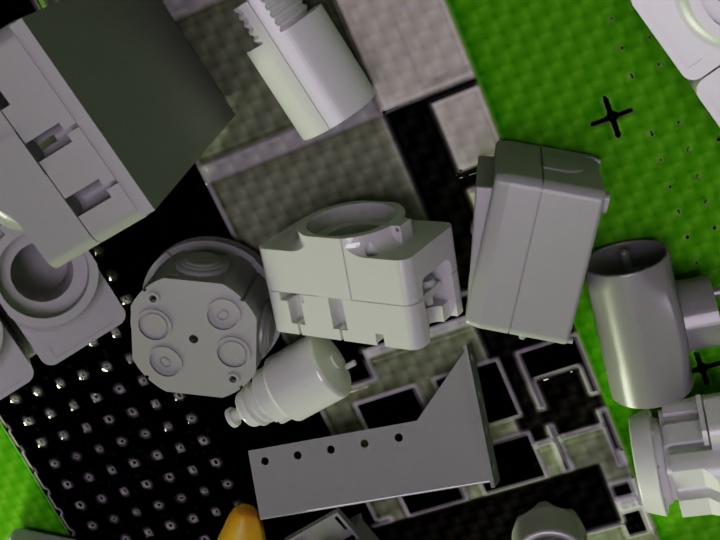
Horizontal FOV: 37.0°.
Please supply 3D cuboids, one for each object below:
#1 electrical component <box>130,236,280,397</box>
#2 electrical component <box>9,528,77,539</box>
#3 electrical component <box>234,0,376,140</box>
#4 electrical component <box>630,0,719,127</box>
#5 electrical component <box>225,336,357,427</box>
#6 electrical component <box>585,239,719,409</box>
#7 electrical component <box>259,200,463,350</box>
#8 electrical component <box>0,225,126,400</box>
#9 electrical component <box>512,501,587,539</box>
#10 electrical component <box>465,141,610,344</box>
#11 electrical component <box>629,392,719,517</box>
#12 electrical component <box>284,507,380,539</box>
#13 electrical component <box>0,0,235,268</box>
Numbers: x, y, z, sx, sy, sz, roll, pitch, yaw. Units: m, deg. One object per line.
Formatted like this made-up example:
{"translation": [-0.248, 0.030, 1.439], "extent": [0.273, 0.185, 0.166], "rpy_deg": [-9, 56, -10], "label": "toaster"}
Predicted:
{"translation": [-0.084, 0.026, 0.582], "extent": [0.080, 0.051, 0.080], "rpy_deg": [3, 113, 7], "label": "electrical component"}
{"translation": [-0.201, 0.222, 0.677], "extent": [0.061, 0.061, 0.096], "rpy_deg": [11, 114, 3], "label": "electrical component"}
{"translation": [-0.032, -0.109, 0.520], "extent": [0.043, 0.043, 0.081], "rpy_deg": [-28, 107, 18], "label": "electrical component"}
{"translation": [0.199, -0.095, 0.484], "extent": [0.089, 0.061, 0.150], "rpy_deg": [-35, 104, 20], "label": "electrical component"}
{"translation": [-0.041, 0.066, 0.599], "extent": [0.078, 0.040, 0.040], "rpy_deg": [-30, 106, 19], "label": "electrical component"}
{"translation": [0.161, 0.024, 0.551], "extent": [0.079, 0.043, 0.077], "rpy_deg": [-12, 111, 13], "label": "electrical component"}
{"translation": [0.000, 0.000, 0.543], "extent": [0.089, 0.050, 0.055], "rpy_deg": [5, 117, 34], "label": "electrical component"}
{"translation": [-0.214, -0.027, 0.546], "extent": [0.105, 0.060, 0.186], "rpy_deg": [-33, 108, -13], "label": "electrical component"}
{"translation": [0.108, 0.164, 0.608], "extent": [0.043, 0.062, 0.043], "rpy_deg": [3, 114, 7], "label": "electrical component"}
{"translation": [0.081, -0.010, 0.537], "extent": [0.061, 0.061, 0.096], "rpy_deg": [11, 114, 3], "label": "electrical component"}
{"translation": [0.176, 0.099, 0.572], "extent": [0.057, 0.058, 0.078], "rpy_deg": [-11, 135, 16], "label": "electrical component"}
{"translation": [-0.006, 0.186, 0.633], "extent": [0.042, 0.063, 0.081], "rpy_deg": [-34, 104, 19], "label": "electrical component"}
{"translation": [-0.122, -0.074, 0.489], "extent": [0.062, 0.150, 0.089], "rpy_deg": [-28, 107, 17], "label": "electrical component"}
